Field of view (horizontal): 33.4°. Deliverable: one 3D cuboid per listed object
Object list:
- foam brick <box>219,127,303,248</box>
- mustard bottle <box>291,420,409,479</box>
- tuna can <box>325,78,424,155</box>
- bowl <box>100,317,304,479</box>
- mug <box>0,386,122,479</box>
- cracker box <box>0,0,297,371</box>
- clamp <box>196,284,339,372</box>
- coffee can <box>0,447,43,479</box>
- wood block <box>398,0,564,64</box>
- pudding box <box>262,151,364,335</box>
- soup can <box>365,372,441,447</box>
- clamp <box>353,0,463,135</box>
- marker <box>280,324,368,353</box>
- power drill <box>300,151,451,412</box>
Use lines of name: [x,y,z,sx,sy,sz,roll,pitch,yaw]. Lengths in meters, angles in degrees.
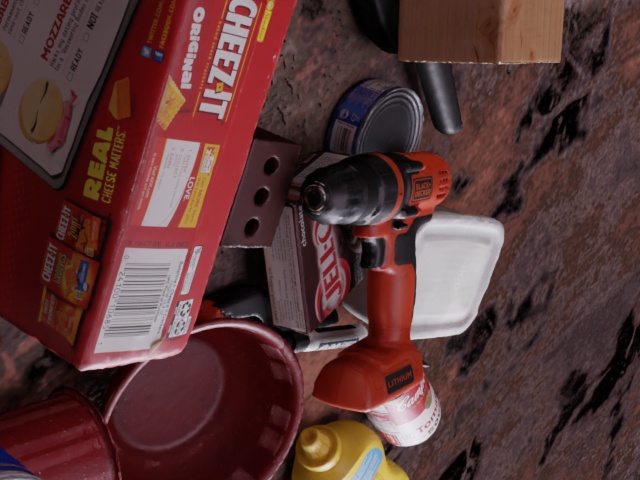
foam brick: [-0.057,-0.038,0.726,0.052,0.051,0.078,1,111,-53]
mustard bottle: [0.022,0.220,0.991,0.096,0.058,0.191,-48,143,-13]
tuna can: [0.043,-0.084,0.844,0.086,0.034,0.086,-31,134,-39]
bowl: [-0.092,0.118,0.735,0.161,0.055,0.162,-16,119,-31]
mug: [-0.184,0.154,0.657,0.081,0.093,0.117,-13,134,-42]
cracker box: [-0.128,-0.063,0.472,0.071,0.214,0.164,0,112,-54]
clamp: [-0.041,0.075,0.835,0.171,0.039,0.120,54,51,-51]
coffee can: [-0.215,0.134,0.551,0.102,0.140,0.103,-31,134,-39]
wood block: [0.118,-0.230,0.754,0.090,0.091,0.206,-12,106,-49]
pudding box: [-0.005,0.001,0.805,0.089,0.039,0.113,-44,134,-48]
soup can: [0.071,0.143,0.998,0.068,0.069,0.102,-51,144,-17]
clamp: [0.082,-0.172,0.830,0.209,0.036,0.164,5,102,-52]
marker: [0.002,0.079,0.851,0.120,0.020,0.020,3,109,-59]
power drill: [0.038,0.027,0.791,0.184,0.057,0.188,-13,112,-56]
